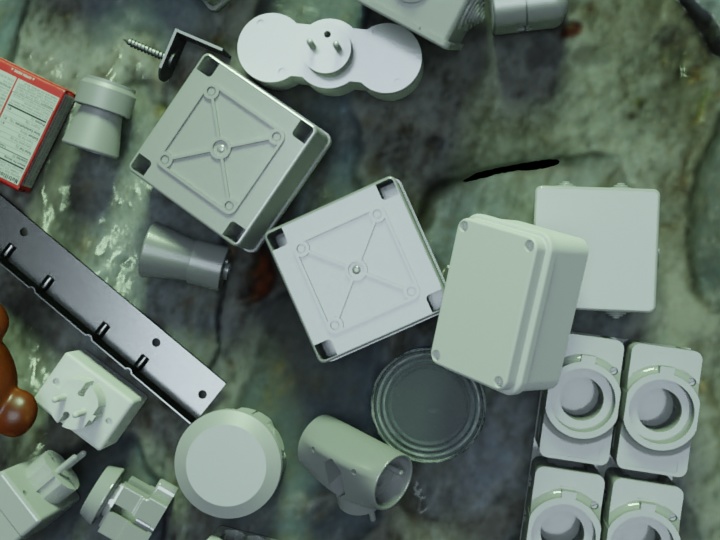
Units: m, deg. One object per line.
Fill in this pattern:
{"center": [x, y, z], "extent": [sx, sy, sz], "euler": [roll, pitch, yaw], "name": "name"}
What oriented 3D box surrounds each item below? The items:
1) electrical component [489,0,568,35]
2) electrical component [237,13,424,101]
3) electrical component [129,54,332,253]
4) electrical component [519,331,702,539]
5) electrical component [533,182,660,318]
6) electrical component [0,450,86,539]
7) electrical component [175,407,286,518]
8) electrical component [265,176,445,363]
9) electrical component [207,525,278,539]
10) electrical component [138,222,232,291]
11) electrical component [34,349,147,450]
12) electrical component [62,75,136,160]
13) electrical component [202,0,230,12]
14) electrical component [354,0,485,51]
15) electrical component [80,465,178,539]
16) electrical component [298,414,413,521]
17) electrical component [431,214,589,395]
{"center": [0.124, -0.226, 0.793], "extent": [0.059, 0.054, 0.095], "euler": [-6, 89, 6], "name": "electrical component"}
{"center": [-0.023, -0.160, 0.798], "extent": [0.138, 0.074, 0.052], "euler": [6, 90, 6], "name": "electrical component"}
{"center": [-0.097, -0.087, 0.810], "extent": [0.109, 0.056, 0.108], "euler": [35, 93, 10], "name": "electrical component"}
{"center": [0.180, 0.143, 0.783], "extent": [0.105, 0.060, 0.186], "euler": [8, 91, 6], "name": "electrical component"}
{"center": [0.170, -0.015, 0.790], "extent": [0.100, 0.048, 0.099], "euler": [2, 90, 6], "name": "electrical component"}
{"center": [-0.239, 0.162, 0.813], "extent": [0.076, 0.083, 0.047], "euler": [-39, 86, 4], "name": "electrical component"}
{"center": [-0.096, 0.144, 0.815], "extent": [0.080, 0.051, 0.080], "euler": [0, 90, 6], "name": "electrical component"}
{"center": [0.000, 0.000, 0.803], "extent": [0.109, 0.056, 0.108], "euler": [-24, 87, 5], "name": "electrical component"}
{"center": [-0.080, 0.245, 0.815], "extent": [0.083, 0.047, 0.075], "euler": [13, 91, 6], "name": "electrical component"}
{"center": [-0.132, -0.008, 0.825], "extent": [0.065, 0.044, 0.044], "euler": [15, 91, 1], "name": "electrical component"}
{"center": [-0.210, 0.099, 0.814], "extent": [0.066, 0.077, 0.047], "euler": [36, 93, 5], "name": "electrical component"}
{"center": [-0.201, -0.118, 0.830], "extent": [0.045, 0.045, 0.055], "euler": [17, 91, 5], "name": "electrical component"}
{"center": [-0.111, -0.262, 0.819], "extent": [0.100, 0.048, 0.099], "euler": [-39, 84, 5], "name": "electrical component"}
{"center": [0.042, -0.201, 0.780], "extent": [0.100, 0.100, 0.048], "euler": [30, 105, 5], "name": "electrical component"}
{"center": [-0.180, 0.182, 0.827], "extent": [0.055, 0.048, 0.066], "euler": [30, 92, -3], "name": "electrical component"}
{"center": [-0.002, 0.155, 0.803], "extent": [0.077, 0.043, 0.079], "euler": [22, 134, 37], "name": "electrical component"}
{"center": [0.102, 0.023, 0.748], "extent": [0.078, 0.057, 0.113], "euler": [20, 103, 45], "name": "electrical component"}
